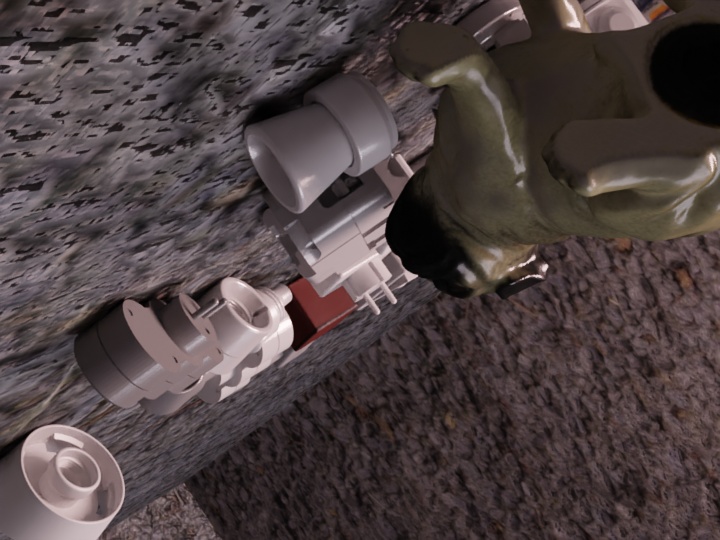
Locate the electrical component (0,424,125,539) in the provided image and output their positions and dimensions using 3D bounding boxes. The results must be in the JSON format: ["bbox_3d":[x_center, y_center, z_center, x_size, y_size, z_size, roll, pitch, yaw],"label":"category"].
[{"bbox_3d":[-0.236,0.170,0.833,0.064,0.099,0.099,-45,170,25],"label":"electrical component"}]

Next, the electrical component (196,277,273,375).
[{"bbox_3d":[-0.095,0.038,0.762,0.047,0.055,0.055,-41,172,22],"label":"electrical component"}]

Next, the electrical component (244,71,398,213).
[{"bbox_3d":[-0.017,-0.058,0.480,0.055,0.045,0.045,-34,174,-17],"label":"electrical component"}]

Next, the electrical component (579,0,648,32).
[{"bbox_3d":[0.150,-0.144,0.695,0.080,0.051,0.080,-35,174,-4],"label":"electrical component"}]

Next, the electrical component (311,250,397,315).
[{"bbox_3d":[0.000,0.000,0.870,0.066,0.076,0.047,-31,173,-32],"label":"electrical component"}]

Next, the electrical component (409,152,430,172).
[{"bbox_3d":[0.075,-0.079,0.827,0.081,0.043,0.043,-34,174,-14],"label":"electrical component"}]

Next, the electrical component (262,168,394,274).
[{"bbox_3d":[-0.016,-0.035,0.592,0.056,0.050,0.089,-35,167,-1],"label":"electrical component"}]

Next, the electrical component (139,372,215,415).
[{"bbox_3d":[-0.139,0.077,0.863,0.079,0.044,0.077,-32,173,-27],"label":"electrical component"}]

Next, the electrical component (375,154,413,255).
[{"bbox_3d":[0.006,-0.036,0.764,0.077,0.047,0.065,-34,174,-12],"label":"electrical component"}]

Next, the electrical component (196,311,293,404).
[{"bbox_3d":[-0.120,0.078,0.936,0.074,0.052,0.138,-30,172,-41],"label":"electrical component"}]

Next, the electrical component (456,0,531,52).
[{"bbox_3d":[0.074,-0.104,0.558,0.078,0.057,0.058,-36,174,12],"label":"electrical component"}]

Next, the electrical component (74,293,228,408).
[{"bbox_3d":[-0.114,0.039,0.667,0.074,0.052,0.138,-36,174,7],"label":"electrical component"}]

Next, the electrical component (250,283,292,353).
[{"bbox_3d":[-0.080,0.033,0.852,0.062,0.048,0.048,-39,178,-40],"label":"electrical component"}]

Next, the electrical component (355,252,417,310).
[{"bbox_3d":[0.019,-0.004,1.024,0.096,0.061,0.062,-40,172,40],"label":"electrical component"}]

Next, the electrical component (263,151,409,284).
[{"bbox_3d":[-0.008,-0.036,0.668,0.089,0.050,0.055,-35,174,-1],"label":"electrical component"}]

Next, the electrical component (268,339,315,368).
[{"bbox_3d":[-0.089,0.072,1.085,0.076,0.047,0.083,-33,173,-24],"label":"electrical component"}]
